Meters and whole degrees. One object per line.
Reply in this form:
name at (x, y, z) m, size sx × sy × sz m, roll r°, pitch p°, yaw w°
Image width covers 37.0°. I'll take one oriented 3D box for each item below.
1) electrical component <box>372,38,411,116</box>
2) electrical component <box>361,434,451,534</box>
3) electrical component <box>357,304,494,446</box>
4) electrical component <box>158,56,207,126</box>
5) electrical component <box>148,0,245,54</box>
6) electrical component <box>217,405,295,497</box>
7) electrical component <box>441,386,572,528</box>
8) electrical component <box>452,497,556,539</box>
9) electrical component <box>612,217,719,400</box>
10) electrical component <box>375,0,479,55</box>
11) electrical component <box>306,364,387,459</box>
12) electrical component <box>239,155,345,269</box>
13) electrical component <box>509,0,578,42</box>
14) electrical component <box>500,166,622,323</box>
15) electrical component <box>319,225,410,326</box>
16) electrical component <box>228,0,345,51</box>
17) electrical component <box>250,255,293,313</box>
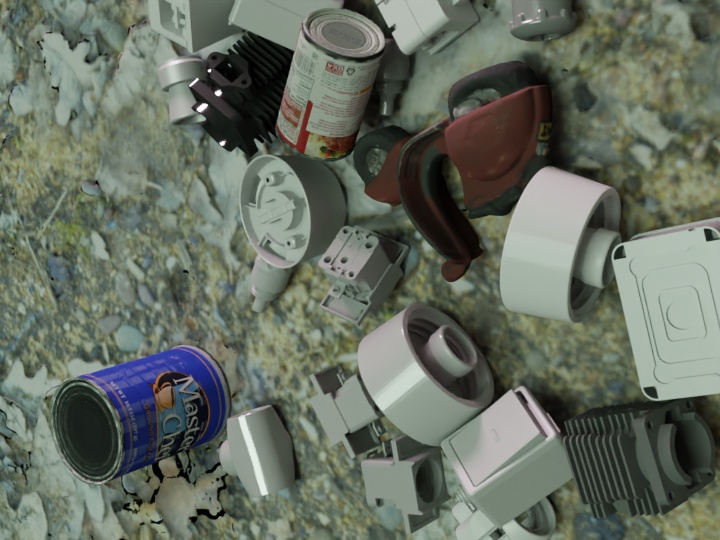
electrical component at (0.023, -0.156, 0.870) m, size 0.035 × 0.035 × 0.061 m, roll 13°, pitch 109°, yaw 34°
electrical component at (0.037, 0.179, 0.920) m, size 0.064 × 0.042 × 0.081 m, roll -6°, pitch 94°, yaw 41°
electrical component at (0.058, 0.076, 0.846) m, size 0.060 × 0.108 × 0.108 m, roll -43°, pitch 73°, yaw 28°
electrical component at (-0.161, -0.166, 0.999) m, size 0.045 × 0.045 × 0.055 m, roll -15°, pitch 89°, yaw 38°
electrical component at (-0.132, -0.273, 0.898) m, size 0.062 × 0.089 × 0.150 m, roll 32°, pitch 139°, yaw 29°
electrical component at (-0.106, 0.175, 1.025) m, size 0.079 × 0.044 × 0.077 m, roll -19°, pitch 87°, yaw 38°
electrical component at (0.107, 0.143, 0.812) m, size 0.096 × 0.061 × 0.061 m, roll -36°, pitch 38°, yaw 5°
electrical component at (0.118, 0.203, 0.854) m, size 0.078 × 0.058 × 0.057 m, roll 52°, pitch 127°, yaw 18°
electrical component at (0.226, 0.026, 0.734) m, size 0.078 × 0.057 × 0.113 m, roll -12°, pitch 91°, yaw 32°
electrical component at (0.047, -0.219, 0.829) m, size 0.056 × 0.050 × 0.089 m, roll -33°, pitch 79°, yaw 37°
electrical component at (-0.004, 0.117, 0.939) m, size 0.064 × 0.042 × 0.081 m, roll -35°, pitch 78°, yaw 32°
electrical component at (-0.063, -0.052, 0.935) m, size 0.099 × 0.064 × 0.099 m, roll 8°, pitch 103°, yaw 35°
electrical component at (0.130, -0.198, 0.775) m, size 0.048 × 0.048 × 0.062 m, roll -6°, pitch 89°, yaw 38°
electrical component at (0.149, -0.014, 0.760) m, size 0.060 × 0.108 × 0.108 m, roll 17°, pitch 109°, yaw 27°
electrical component at (0.000, 0.000, 0.891) m, size 0.042 × 0.063 × 0.081 m, roll 23°, pitch 70°, yaw 30°
electrical component at (-0.051, -0.218, 0.880) m, size 0.096 × 0.061 × 0.061 m, roll 22°, pitch 118°, yaw -10°
electrical component at (-0.084, 0.011, 0.983) m, size 0.035 × 0.035 × 0.061 m, roll 36°, pitch 120°, yaw 26°
